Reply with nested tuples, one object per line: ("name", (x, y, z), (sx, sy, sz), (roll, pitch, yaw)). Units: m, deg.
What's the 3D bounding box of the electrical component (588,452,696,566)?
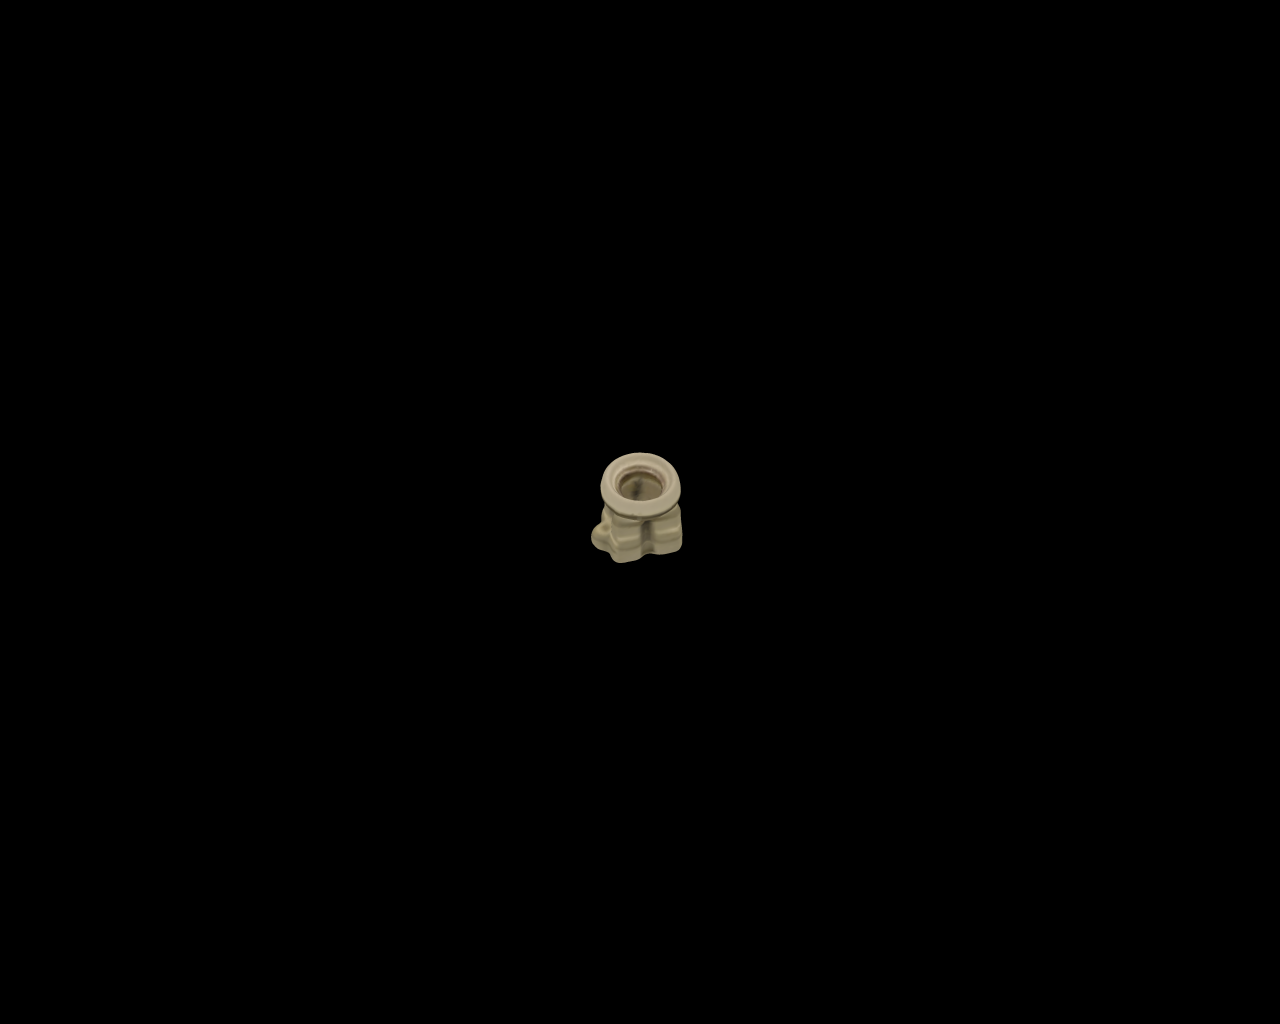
("electrical component", (0.001, -0.003, 0.650), (0.066, 0.048, 0.055), (-12, -39, -10))
